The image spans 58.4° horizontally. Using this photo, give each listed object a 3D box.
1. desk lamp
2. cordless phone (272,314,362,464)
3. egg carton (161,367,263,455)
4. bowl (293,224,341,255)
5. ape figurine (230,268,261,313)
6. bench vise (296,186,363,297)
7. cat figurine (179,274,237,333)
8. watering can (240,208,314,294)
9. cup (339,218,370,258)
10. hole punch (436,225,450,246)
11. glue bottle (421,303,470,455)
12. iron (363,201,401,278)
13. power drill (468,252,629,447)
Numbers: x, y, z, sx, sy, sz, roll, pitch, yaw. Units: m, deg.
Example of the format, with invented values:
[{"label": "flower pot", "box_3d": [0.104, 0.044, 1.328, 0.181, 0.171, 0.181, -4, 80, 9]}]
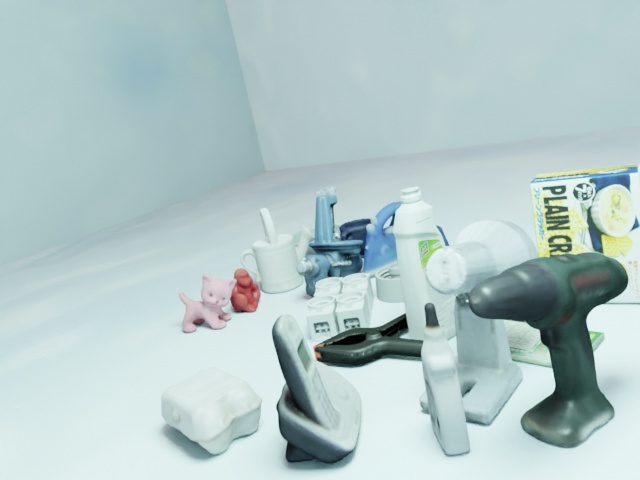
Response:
[{"label": "desk lamp", "box_3d": [0.208, 0.092, 0.758, 0.117, 0.214, 0.204, -1, 18, 38]}, {"label": "cordless phone", "box_3d": [-0.010, 0.165, 0.713, 0.094, 0.185, 0.147, -10, 14, 9]}, {"label": "egg carton", "box_3d": [-0.155, 0.235, 0.800, 0.107, 0.069, 0.149, -23, 18, -37]}, {"label": "bowl", "box_3d": [-0.003, 0.016, 1.510, 0.167, 0.075, 0.167, -11, 14, 3]}, {"label": "ape figurine", "box_3d": [-0.167, 0.107, 1.259, 0.075, 0.092, 0.078, 2, 20, 44]}, {"label": "bench vise", "box_3d": [0.023, 0.003, 1.244, 0.121, 0.220, 0.208, -8, 15, 17]}, {"label": "cat figurine", "box_3d": [-0.234, 0.124, 1.197, 0.127, 0.118, 0.067, -9, 15, 12]}, {"label": "watering can", "box_3d": [-0.101, 0.016, 1.347, 0.173, 0.194, 0.100, -20, 16, -28]}, {"label": "cup", "box_3d": [0.094, 0.006, 1.429, 0.091, 0.095, 0.118, -1, 18, 36]}, {"label": "hole punch", "box_3d": [0.233, 0.022, 1.259, 0.108, 0.091, 0.101, -12, 14, -1]}, {"label": "glue bottle", "box_3d": [0.139, 0.153, 0.659, 0.037, 0.173, 0.078, -12, 14, 0]}, {"label": "iron", "box_3d": [0.165, -0.017, 1.365, 0.118, 0.141, 0.259, -1, 18, 38]}, {"label": "power drill", "box_3d": [0.263, 0.113, 0.639, 0.230, 0.208, 0.075, -21, 17, -31]}]
